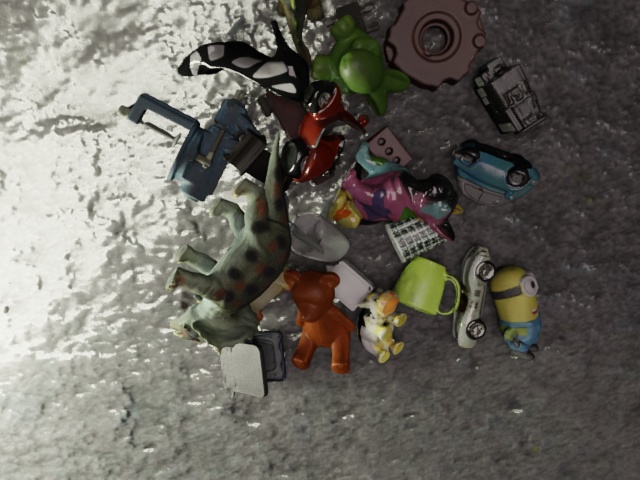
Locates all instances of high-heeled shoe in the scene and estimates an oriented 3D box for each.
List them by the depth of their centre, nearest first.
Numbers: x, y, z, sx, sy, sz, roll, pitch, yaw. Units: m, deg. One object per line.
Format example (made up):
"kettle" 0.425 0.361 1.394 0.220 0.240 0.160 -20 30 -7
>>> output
"high-heeled shoe" -0.134 -0.282 0.944 0.249 0.086 0.145 -12 100 29

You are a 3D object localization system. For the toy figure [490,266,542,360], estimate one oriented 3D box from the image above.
"toy figure" 0.380 0.139 1.039 0.089 0.082 0.180 -6 104 10

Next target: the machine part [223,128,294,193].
"machine part" -0.100 -0.135 0.961 0.084 0.039 0.138 -51 130 3

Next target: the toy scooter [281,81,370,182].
"toy scooter" 0.016 -0.180 0.934 0.135 0.075 0.183 2 122 -36

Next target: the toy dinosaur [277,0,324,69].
"toy dinosaur" -0.029 -0.522 0.862 0.105 0.199 0.470 -3 102 -3

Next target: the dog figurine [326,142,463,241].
"dog figurine" 0.138 -0.062 0.950 0.219 0.108 0.191 28 141 3

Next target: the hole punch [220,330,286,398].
"hole punch" -0.132 0.239 1.064 0.116 0.092 0.142 2 105 31

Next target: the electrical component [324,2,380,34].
"electrical component" 0.057 -0.392 0.973 0.094 0.021 0.063 -17 100 3

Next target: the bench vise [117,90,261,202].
"bench vise" -0.234 -0.195 0.959 0.240 0.129 0.223 27 102 -13

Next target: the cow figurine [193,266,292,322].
"cow figurine" -0.154 0.100 1.031 0.127 0.085 0.195 43 100 -13

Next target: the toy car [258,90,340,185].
"toy car" -0.036 -0.198 0.990 0.089 0.053 0.202 -29 107 -1

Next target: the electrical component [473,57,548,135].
"electrical component" 0.329 -0.255 0.951 0.058 0.115 0.134 -33 100 4

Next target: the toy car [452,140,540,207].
"toy car" 0.311 -0.113 0.985 0.162 0.109 0.102 19 117 5

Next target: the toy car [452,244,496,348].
"toy car" 0.293 0.108 1.036 0.056 0.073 0.201 5 100 0

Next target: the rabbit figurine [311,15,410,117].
"rabbit figurine" 0.066 -0.281 0.913 0.159 0.170 0.121 37 109 -18

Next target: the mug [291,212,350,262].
"mug" -0.002 -0.003 1.009 0.107 0.110 0.080 27 97 -48

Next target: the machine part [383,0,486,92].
"machine part" 0.205 -0.358 0.962 0.179 0.056 0.179 0 101 1

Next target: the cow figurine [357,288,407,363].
"cow figurine" 0.109 0.146 1.017 0.068 0.098 0.167 -28 134 -29

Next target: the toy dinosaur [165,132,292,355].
"toy dinosaur" -0.126 0.029 0.925 0.192 0.131 0.404 38 91 -24

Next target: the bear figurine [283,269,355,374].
"bear figurine" -0.004 0.146 0.984 0.120 0.132 0.195 3 145 16
